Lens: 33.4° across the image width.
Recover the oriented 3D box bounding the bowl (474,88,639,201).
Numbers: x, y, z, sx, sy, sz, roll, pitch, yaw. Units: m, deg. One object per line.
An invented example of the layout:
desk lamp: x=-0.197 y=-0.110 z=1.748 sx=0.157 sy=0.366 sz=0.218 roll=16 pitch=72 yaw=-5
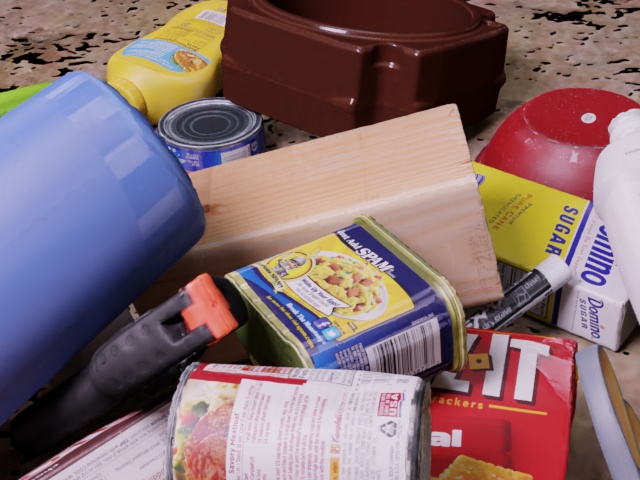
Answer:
bowl: x=0.195 y=-0.069 z=0.795 sx=0.162 sy=0.055 sz=0.162 roll=-2 pitch=36 yaw=1

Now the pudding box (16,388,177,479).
pudding box: x=-0.114 y=0.118 z=0.524 sx=0.113 sy=0.039 sz=0.090 roll=-33 pitch=1 yaw=-33

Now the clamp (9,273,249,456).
clamp: x=-0.090 y=0.060 z=0.515 sx=0.120 sy=0.172 sz=0.039 roll=-37 pitch=87 yaw=-25

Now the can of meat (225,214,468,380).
can of meat: x=0.010 y=0.040 z=0.531 sx=0.083 sy=0.057 sz=0.102 roll=-22 pitch=36 yaw=-21

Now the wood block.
wood block: x=-0.004 y=0.000 z=0.639 sx=0.206 sy=0.090 sz=0.091 roll=-14 pitch=35 yaw=9

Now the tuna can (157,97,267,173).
tuna can: x=-0.086 y=-0.080 z=0.848 sx=0.086 sy=0.034 sz=0.086 roll=-2 pitch=35 yaw=1

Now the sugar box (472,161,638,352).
sugar box: x=0.136 y=0.002 z=0.706 sx=0.176 sy=0.048 sz=0.093 roll=20 pitch=42 yaw=31

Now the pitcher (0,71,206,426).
pitcher: x=-0.177 y=0.034 z=0.527 sx=0.242 sy=0.145 sz=0.149 roll=-41 pitch=22 yaw=-15

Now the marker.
marker: x=0.096 y=0.050 z=0.629 sx=0.121 sy=0.020 sz=0.020 roll=-36 pitch=42 yaw=-7

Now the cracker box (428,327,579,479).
cracker box: x=0.034 y=0.126 z=0.514 sx=0.164 sy=0.072 sz=0.213 roll=6 pitch=36 yaw=14

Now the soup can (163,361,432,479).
soup can: x=-0.006 y=0.088 z=0.448 sx=0.102 sy=0.068 sz=0.068 roll=2 pitch=35 yaw=11

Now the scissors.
scissors: x=0.161 y=0.148 z=0.509 sx=0.016 sy=0.096 sz=0.202 roll=-22 pitch=62 yaw=19

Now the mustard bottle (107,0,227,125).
mustard bottle: x=-0.127 y=-0.148 z=0.926 sx=0.096 sy=0.058 sz=0.191 roll=22 pitch=41 yaw=24

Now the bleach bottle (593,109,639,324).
bleach bottle: x=0.225 y=0.018 z=0.608 sx=0.102 sy=0.068 sz=0.251 roll=-4 pitch=49 yaw=-7
